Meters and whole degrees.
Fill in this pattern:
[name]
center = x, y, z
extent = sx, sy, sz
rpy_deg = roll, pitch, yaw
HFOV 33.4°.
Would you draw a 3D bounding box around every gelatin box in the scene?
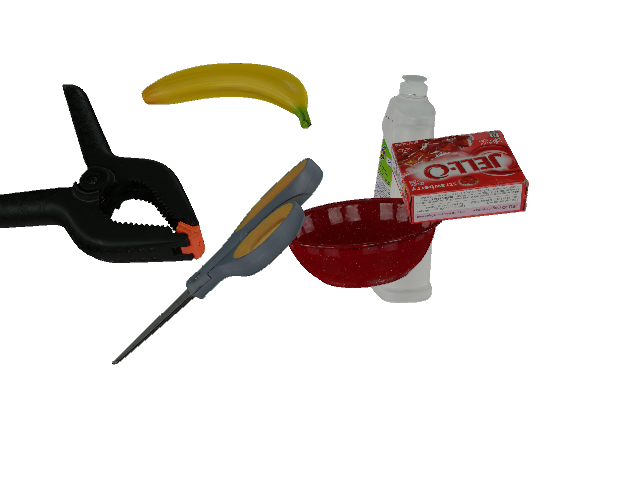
[gelatin box]
center = 0.103, -0.049, 0.798
extent = 0.089, 0.030, 0.073
rpy_deg = -7, 37, -4

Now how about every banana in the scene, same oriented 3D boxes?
[banana]
center = -0.094, -0.164, 1.151
extent = 0.198, 0.037, 0.069
rpy_deg = 9, 44, 18

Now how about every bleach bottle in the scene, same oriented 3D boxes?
[bleach bottle]
center = 0.098, -0.062, 1.223
extent = 0.068, 0.251, 0.103
rpy_deg = -2, 23, -16

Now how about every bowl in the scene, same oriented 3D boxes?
[bowl]
center = 0.041, 0.005, 1.035
extent = 0.162, 0.055, 0.162
rpy_deg = -6, 17, 2

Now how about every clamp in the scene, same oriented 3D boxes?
[clamp]
center = -0.173, -0.045, 0.838
extent = 0.210, 0.164, 0.036
rpy_deg = 18, -32, 19

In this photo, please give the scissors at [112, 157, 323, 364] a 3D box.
[scissors]
center = -0.070, 0.028, 0.675
extent = 0.016, 0.202, 0.096
rpy_deg = 41, 11, -16
